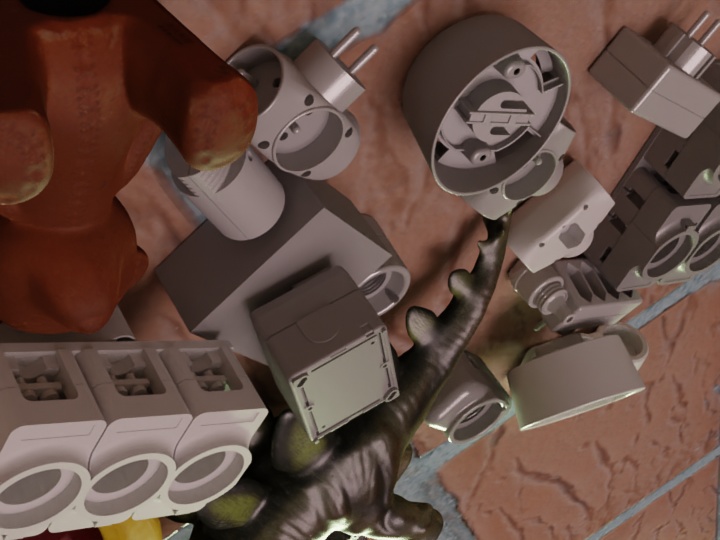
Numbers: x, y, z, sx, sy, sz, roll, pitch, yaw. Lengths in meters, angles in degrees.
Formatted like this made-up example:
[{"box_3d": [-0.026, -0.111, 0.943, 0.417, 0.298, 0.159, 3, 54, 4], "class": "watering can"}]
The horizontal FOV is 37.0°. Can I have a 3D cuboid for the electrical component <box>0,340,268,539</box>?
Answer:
[{"box_3d": [-0.134, 0.090, 0.564, 0.150, 0.061, 0.089, 3, 131, -44], "class": "electrical component"}]

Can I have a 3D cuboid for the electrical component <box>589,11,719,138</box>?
[{"box_3d": [0.210, -0.138, 0.714, 0.083, 0.047, 0.075, 10, 125, -48], "class": "electrical component"}]

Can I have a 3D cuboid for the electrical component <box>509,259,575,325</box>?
[{"box_3d": [0.145, 0.017, 0.838, 0.035, 0.061, 0.035, -24, 145, -18], "class": "electrical component"}]

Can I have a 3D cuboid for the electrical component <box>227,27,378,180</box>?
[{"box_3d": [-0.024, -0.093, 0.559, 0.079, 0.044, 0.077, -43, 147, 11], "class": "electrical component"}]

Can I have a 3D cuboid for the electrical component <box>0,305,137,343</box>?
[{"box_3d": [-0.182, 0.055, 0.589, 0.113, 0.057, 0.078, -21, 145, -22], "class": "electrical component"}]

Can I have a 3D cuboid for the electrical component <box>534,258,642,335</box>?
[{"box_3d": [0.176, 0.029, 0.897, 0.083, 0.047, 0.075, -4, 149, -40], "class": "electrical component"}]

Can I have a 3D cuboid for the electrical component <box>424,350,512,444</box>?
[{"box_3d": [0.082, 0.104, 0.892, 0.054, 0.059, 0.095, -44, 147, 12], "class": "electrical component"}]

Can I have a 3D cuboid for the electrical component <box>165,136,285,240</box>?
[{"box_3d": [-0.075, -0.053, 0.564, 0.043, 0.043, 0.081, -37, 147, 1], "class": "electrical component"}]

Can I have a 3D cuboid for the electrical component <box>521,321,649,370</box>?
[{"box_3d": [0.201, 0.101, 1.004, 0.138, 0.052, 0.073, -15, 142, -29], "class": "electrical component"}]

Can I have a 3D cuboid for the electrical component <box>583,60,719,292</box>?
[{"box_3d": [0.267, -0.068, 0.843, 0.105, 0.060, 0.186, -6, 137, -38], "class": "electrical component"}]

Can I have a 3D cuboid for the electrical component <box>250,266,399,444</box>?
[{"box_3d": [-0.020, 0.051, 0.631, 0.062, 0.061, 0.096, -29, 147, -11], "class": "electrical component"}]

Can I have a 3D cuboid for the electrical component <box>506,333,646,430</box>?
[{"box_3d": [0.174, 0.087, 0.891, 0.108, 0.060, 0.108, -17, 167, -4], "class": "electrical component"}]

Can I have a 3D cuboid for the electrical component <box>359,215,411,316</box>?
[{"box_3d": [0.000, 0.000, 0.696, 0.055, 0.047, 0.055, -24, 146, -18], "class": "electrical component"}]

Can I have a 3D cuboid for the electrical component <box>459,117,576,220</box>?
[{"box_3d": [0.108, -0.071, 0.708, 0.077, 0.044, 0.079, -48, 145, 19], "class": "electrical component"}]

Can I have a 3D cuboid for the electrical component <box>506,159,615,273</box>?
[{"box_3d": [0.149, -0.033, 0.795, 0.077, 0.043, 0.079, -41, 147, 9], "class": "electrical component"}]

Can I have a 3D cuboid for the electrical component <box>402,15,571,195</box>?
[{"box_3d": [0.074, -0.095, 0.623, 0.099, 0.064, 0.099, -15, 135, -15], "class": "electrical component"}]
